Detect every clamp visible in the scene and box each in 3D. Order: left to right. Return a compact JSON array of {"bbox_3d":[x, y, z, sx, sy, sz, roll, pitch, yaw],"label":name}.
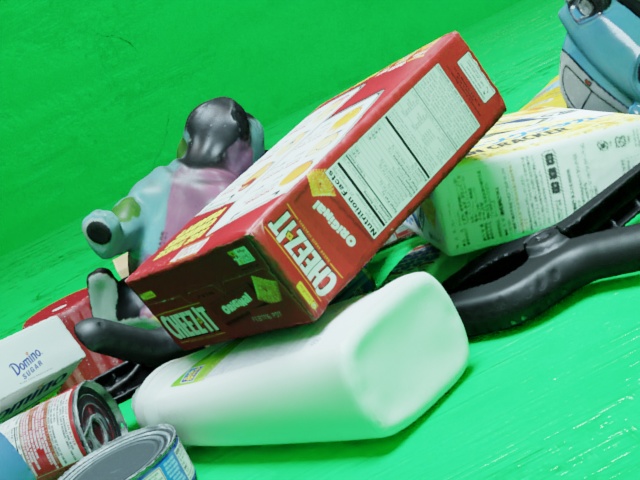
[{"bbox_3d":[-0.118,0.082,0.775,0.171,0.039,0.120,-17,-26,-33],"label":"clamp"},{"bbox_3d":[0.149,0.013,0.648,0.210,0.036,0.164,-28,12,3],"label":"clamp"}]

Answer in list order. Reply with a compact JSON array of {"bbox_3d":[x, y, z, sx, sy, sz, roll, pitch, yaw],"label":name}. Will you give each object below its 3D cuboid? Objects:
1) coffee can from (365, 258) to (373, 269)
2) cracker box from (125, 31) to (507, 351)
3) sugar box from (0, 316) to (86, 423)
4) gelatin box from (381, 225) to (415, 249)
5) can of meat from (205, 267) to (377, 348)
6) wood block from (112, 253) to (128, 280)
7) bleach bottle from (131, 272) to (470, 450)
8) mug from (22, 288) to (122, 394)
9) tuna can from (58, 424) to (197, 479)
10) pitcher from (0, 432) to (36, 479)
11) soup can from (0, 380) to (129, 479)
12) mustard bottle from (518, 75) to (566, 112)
[{"bbox_3d":[-0.006,0.001,0.877,0.103,0.103,0.140,-22,12,20],"label":"coffee can"},{"bbox_3d":[-0.001,-0.027,0.681,0.213,0.072,0.164,-46,15,-32],"label":"cracker box"},{"bbox_3d":[-0.253,0.132,0.798,0.093,0.048,0.176,-27,-12,-50],"label":"sugar box"},{"bbox_3d":[0.075,-0.021,0.990,0.089,0.030,0.073,-24,10,11],"label":"gelatin box"},{"bbox_3d":[-0.015,0.061,0.748,0.102,0.057,0.083,-17,12,36],"label":"can of meat"},{"bbox_3d":[-0.082,0.015,1.014,0.206,0.091,0.090,-28,11,-9],"label":"wood block"},{"bbox_3d":[-0.033,0.086,0.662,0.251,0.068,0.102,-17,13,47],"label":"bleach bottle"},{"bbox_3d":[-0.219,0.093,0.984,0.093,0.081,0.117,-27,11,-6],"label":"mug"},{"bbox_3d":[-0.117,0.147,0.636,0.086,0.034,0.086,-25,11,5],"label":"tuna can"},{"bbox_3d":[-0.251,0.175,0.494,0.145,0.149,0.242,-25,18,38],"label":"pitcher"},{"bbox_3d":[-0.187,0.144,0.714,0.102,0.068,0.068,-24,11,11],"label":"soup can"},{"bbox_3d":[0.236,-0.124,1.023,0.096,0.058,0.191,-23,11,36],"label":"mustard bottle"}]
